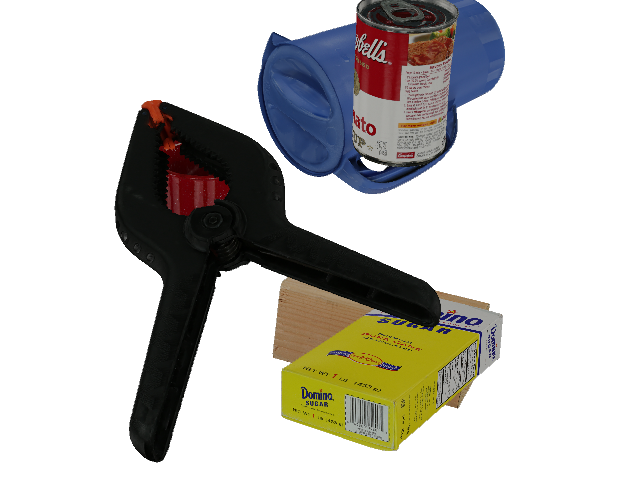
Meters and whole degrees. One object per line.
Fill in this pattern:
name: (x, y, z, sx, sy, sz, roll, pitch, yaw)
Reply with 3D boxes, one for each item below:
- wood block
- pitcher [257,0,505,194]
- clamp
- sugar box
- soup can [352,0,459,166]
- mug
wood block: (0.063, 0.096, 1.135, 0.206, 0.091, 0.090, 14, 21, 17)
pitcher: (0.073, -0.155, 1.066, 0.242, 0.149, 0.145, -25, 30, -31)
clamp: (-0.042, -0.001, 0.568, 0.164, 0.210, 0.036, -19, -34, -6)
sugar box: (0.057, 0.090, 0.790, 0.093, 0.048, 0.175, 13, 25, 30)
soup can: (0.057, -0.110, 0.732, 0.068, 0.102, 0.068, 1, 33, -1)
mug: (-0.116, -0.038, 0.971, 0.117, 0.081, 0.093, -15, 33, -27)
